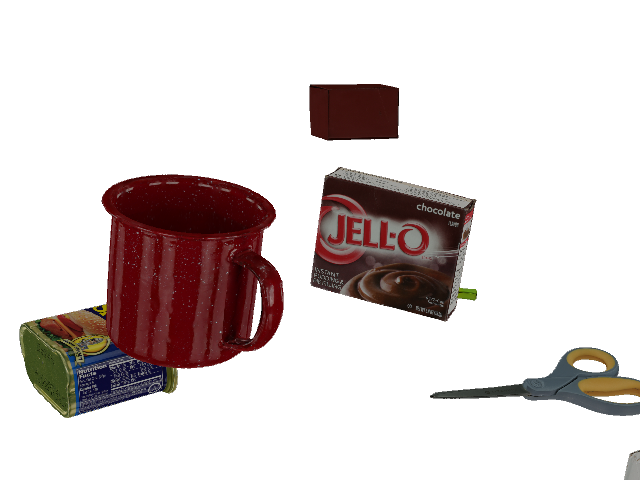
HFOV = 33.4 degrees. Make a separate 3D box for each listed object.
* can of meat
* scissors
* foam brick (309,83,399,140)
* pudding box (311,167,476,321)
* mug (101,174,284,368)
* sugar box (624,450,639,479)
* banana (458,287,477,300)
[{"bbox_3d":[-0.168,0.086,0.798,0.083,0.057,0.102,-13,21,-32],"label":"can of meat"},{"bbox_3d":[0.191,0.119,0.936,0.201,0.016,0.096,6,28,-4],"label":"scissors"},{"bbox_3d":[0.033,-0.128,1.063,0.078,0.051,0.053,-3,14,-20],"label":"foam brick"},{"bbox_3d":[0.053,0.001,0.802,0.113,0.090,0.039,13,22,15],"label":"pudding box"},{"bbox_3d":[-0.066,0.021,0.580,0.117,0.081,0.093,23,26,33],"label":"mug"},{"bbox_3d":[0.202,0.184,0.499,0.048,0.093,0.176,-9,30,-21],"label":"sugar box"},{"bbox_3d":[0.086,0.030,1.180,0.069,0.037,0.198,2,22,-34],"label":"banana"}]
